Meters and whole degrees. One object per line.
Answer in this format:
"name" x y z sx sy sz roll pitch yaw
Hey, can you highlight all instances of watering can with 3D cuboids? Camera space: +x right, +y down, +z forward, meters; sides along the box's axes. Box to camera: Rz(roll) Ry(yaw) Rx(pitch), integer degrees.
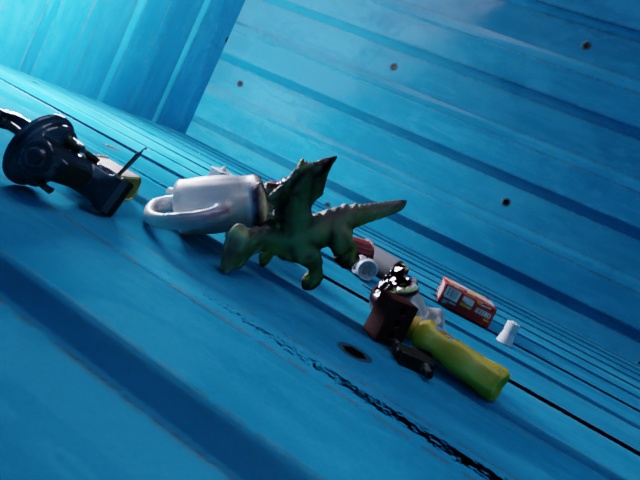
"watering can" -0.212 -0.075 0.979 0.225 0.103 0.351 -5 15 -11

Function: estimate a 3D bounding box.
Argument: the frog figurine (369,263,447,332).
"frog figurine" 0.168 0.143 0.977 0.157 0.123 0.138 61 -16 -19

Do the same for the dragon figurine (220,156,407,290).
"dragon figurine" 0.003 -0.046 0.907 0.124 0.414 0.237 46 -24 29
